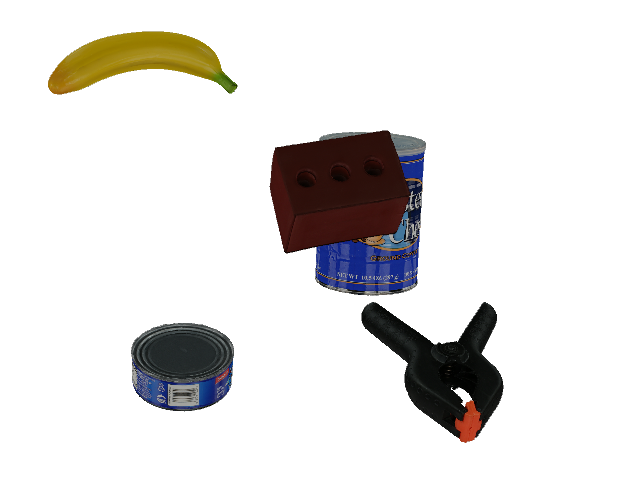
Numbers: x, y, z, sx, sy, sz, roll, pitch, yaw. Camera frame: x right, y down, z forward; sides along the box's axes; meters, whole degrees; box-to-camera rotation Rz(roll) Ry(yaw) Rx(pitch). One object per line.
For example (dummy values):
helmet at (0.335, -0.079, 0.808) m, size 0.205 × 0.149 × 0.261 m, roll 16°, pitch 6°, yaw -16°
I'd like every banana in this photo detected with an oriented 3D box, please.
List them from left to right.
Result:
banana at (-0.178, -0.177, 1.055) m, size 0.197 × 0.070 × 0.037 m, roll -7°, pitch -39°, yaw -30°

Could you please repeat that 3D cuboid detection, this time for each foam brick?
foam brick at (0.010, -0.031, 0.686) m, size 0.078 × 0.053 × 0.051 m, roll -11°, pitch -25°, yaw -11°

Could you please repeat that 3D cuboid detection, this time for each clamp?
clamp at (0.113, 0.100, 0.887) m, size 0.120 × 0.039 × 0.171 m, roll -9°, pitch 35°, yaw -12°

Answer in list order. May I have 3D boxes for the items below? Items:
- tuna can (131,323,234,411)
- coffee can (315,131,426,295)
tuna can at (-0.116, 0.106, 0.898) m, size 0.086 × 0.034 × 0.086 m, roll 4°, pitch 28°, yaw -2°
coffee can at (0.047, -0.028, 1.037) m, size 0.103 × 0.140 × 0.103 m, roll 2°, pitch 15°, yaw -1°
